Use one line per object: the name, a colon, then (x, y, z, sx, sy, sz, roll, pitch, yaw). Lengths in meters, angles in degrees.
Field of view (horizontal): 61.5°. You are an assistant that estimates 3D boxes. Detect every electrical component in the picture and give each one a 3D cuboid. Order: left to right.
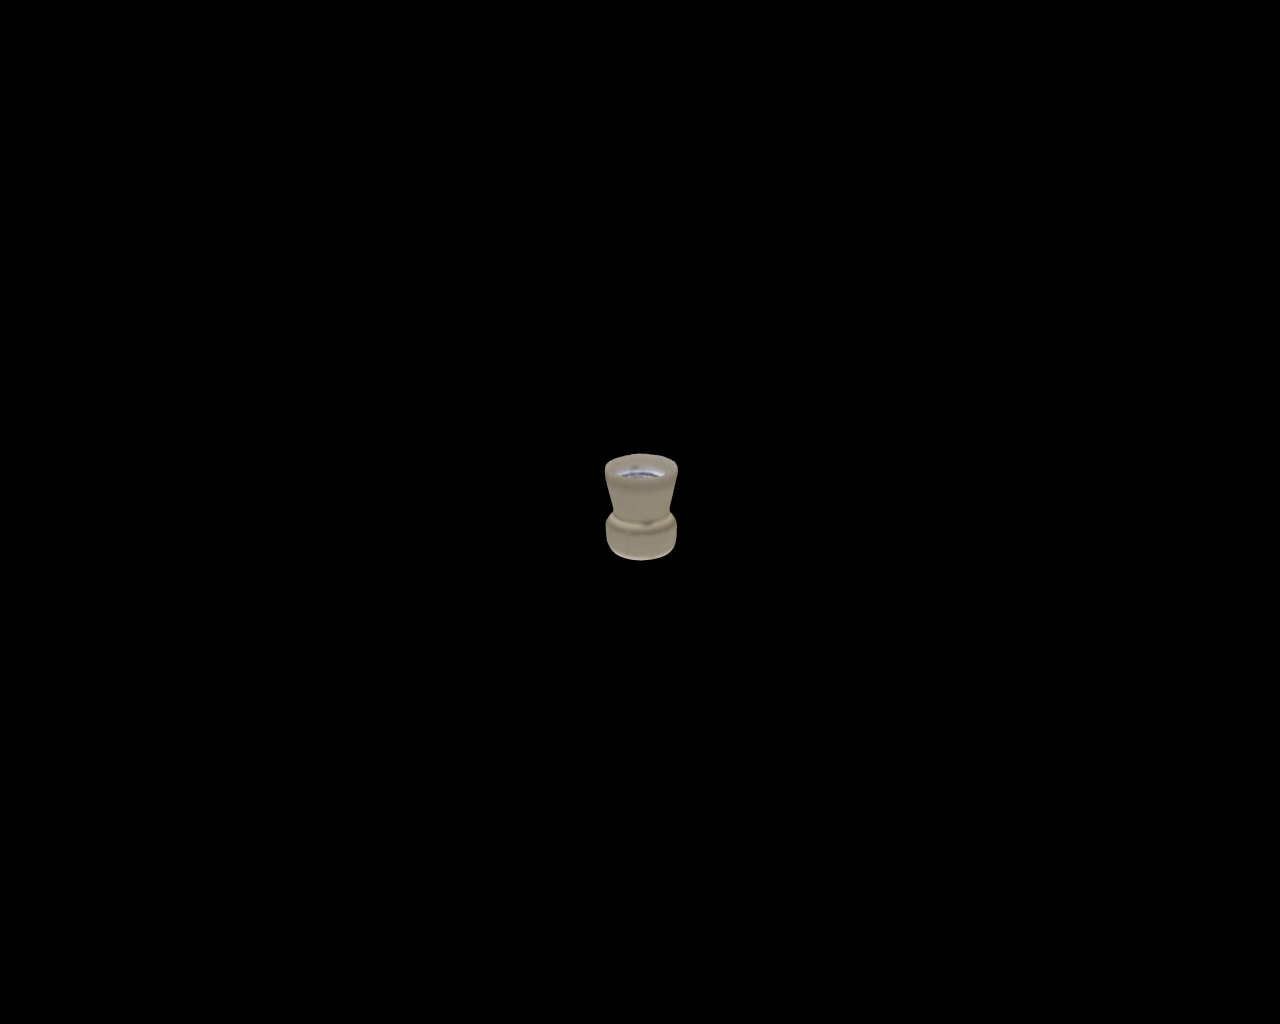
electrical component: (0.001, -0.003, 0.650, 0.045, 0.055, 0.045, 0, 22, 0)
